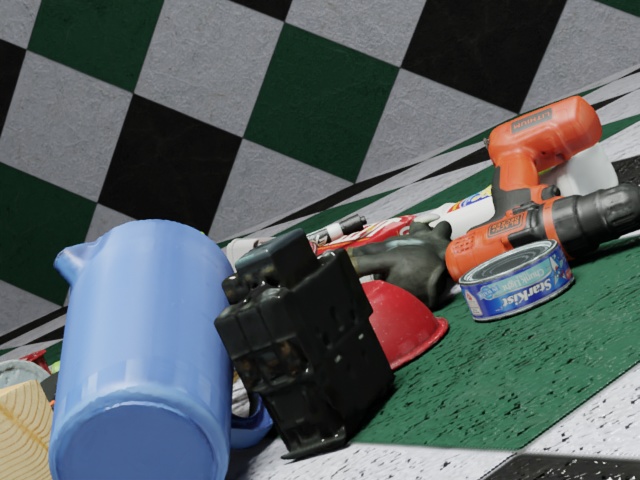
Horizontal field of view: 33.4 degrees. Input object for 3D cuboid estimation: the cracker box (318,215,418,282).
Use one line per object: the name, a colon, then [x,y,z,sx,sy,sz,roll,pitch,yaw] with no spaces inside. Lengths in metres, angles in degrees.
cracker box: [-0.006,0.048,1.149,0.213,0.072,0.164,-26,6,-26]

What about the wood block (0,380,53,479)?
wood block: [-0.329,0.200,0.966,0.207,0.091,0.090,-20,7,38]

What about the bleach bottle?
bleach bottle: [0.181,-0.025,1.121,0.251,0.068,0.102,-23,10,40]

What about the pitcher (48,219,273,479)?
pitcher: [-0.110,0.093,0.743,0.149,0.145,0.243,-12,24,-1]

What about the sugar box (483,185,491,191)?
sugar box: [0.239,-0.055,1.250,0.094,0.048,0.175,-19,11,40]

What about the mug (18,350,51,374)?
mug: [-0.337,0.182,1.211,0.093,0.081,0.117,-25,5,-16]

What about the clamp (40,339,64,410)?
clamp: [-0.209,0.128,1.048,0.165,0.036,0.210,-12,16,11]

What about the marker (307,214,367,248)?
marker: [-0.007,0.001,1.125,0.121,0.020,0.020,-22,6,0]

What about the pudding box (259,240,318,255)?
pudding box: [-0.034,0.055,0.987,0.039,0.113,0.090,6,-3,-16]

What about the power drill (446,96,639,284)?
power drill: [0.204,-0.048,0.939,0.185,0.057,0.187,-20,31,31]

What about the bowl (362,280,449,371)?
bowl: [0.020,0.076,0.868,0.162,0.055,0.162,-24,6,2]

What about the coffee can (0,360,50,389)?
coffee can: [-0.346,0.186,1.098,0.141,0.103,0.102,-19,7,39]

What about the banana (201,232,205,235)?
banana: [-0.096,0.055,1.301,0.070,0.037,0.197,-50,-41,10]

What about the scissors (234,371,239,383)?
scissors: [-0.050,0.084,0.924,0.202,0.016,0.096,-46,-6,1]

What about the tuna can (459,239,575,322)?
tuna can: [0.154,0.031,0.839,0.086,0.034,0.086,-24,5,2]
